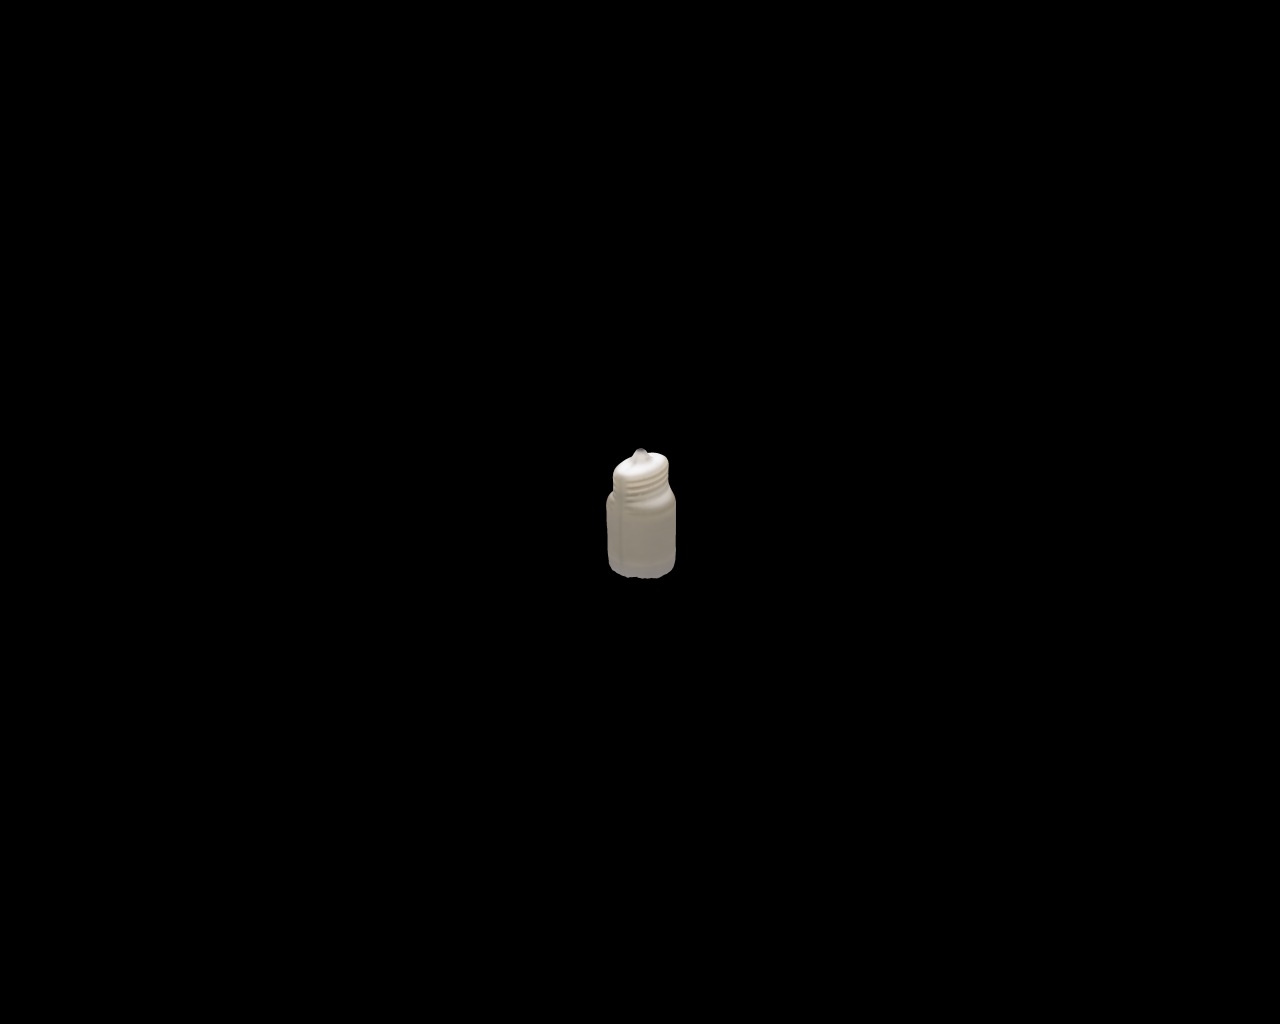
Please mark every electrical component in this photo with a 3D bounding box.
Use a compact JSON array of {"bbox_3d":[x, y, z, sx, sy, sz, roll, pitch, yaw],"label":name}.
[{"bbox_3d":[0.001,-0.003,0.650,0.043,0.080,0.043,0,27,0],"label":"electrical component"}]
